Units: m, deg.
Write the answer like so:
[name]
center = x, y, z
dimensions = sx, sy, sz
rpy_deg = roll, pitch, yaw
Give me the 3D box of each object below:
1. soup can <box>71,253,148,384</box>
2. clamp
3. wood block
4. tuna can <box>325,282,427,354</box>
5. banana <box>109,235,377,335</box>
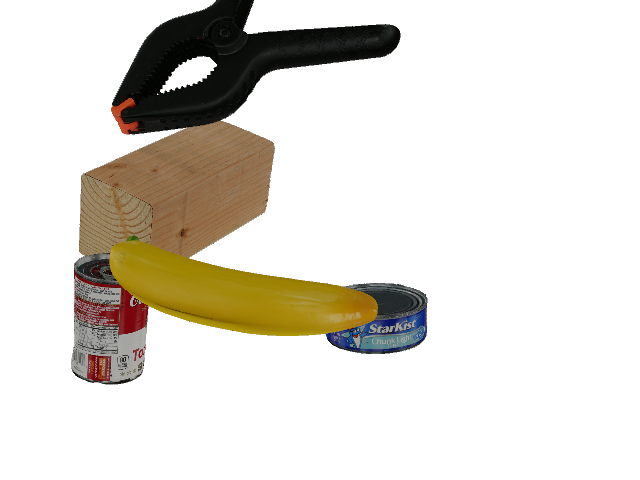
[soup can]
center = -0.190, 0.071, 0.964
dimensions = 0.068, 0.102, 0.068
rpy_deg = 6, 19, -2
[clamp]
center = -0.057, -0.141, 0.786
dimensions = 0.165, 0.210, 0.036
rpy_deg = 41, -14, 24
[wood block]
center = -0.144, -0.047, 1.102
dimensions = 0.090, 0.091, 0.205
rpy_deg = 24, 32, 23
[tuna can]
center = 0.046, 0.064, 0.882
dimensions = 0.086, 0.034, 0.086
rpy_deg = -1, 15, 0
[banana]
center = -0.064, 0.027, 0.673
dimensions = 0.198, 0.037, 0.069
rpy_deg = 15, 33, 26
